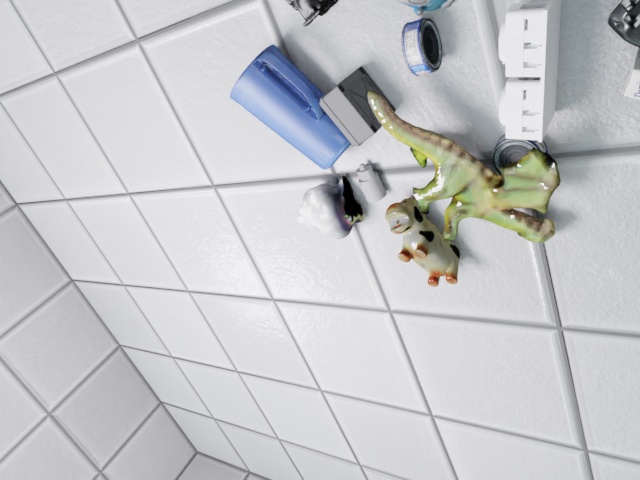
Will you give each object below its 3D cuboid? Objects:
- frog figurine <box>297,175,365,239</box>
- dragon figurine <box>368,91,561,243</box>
[{"bbox_3d":[0.003,-0.057,1.142,0.158,0.126,0.135,-16,134,32],"label":"frog figurine"},{"bbox_3d":[0.269,-0.113,0.852,0.242,0.124,0.404,-6,140,43],"label":"dragon figurine"}]
